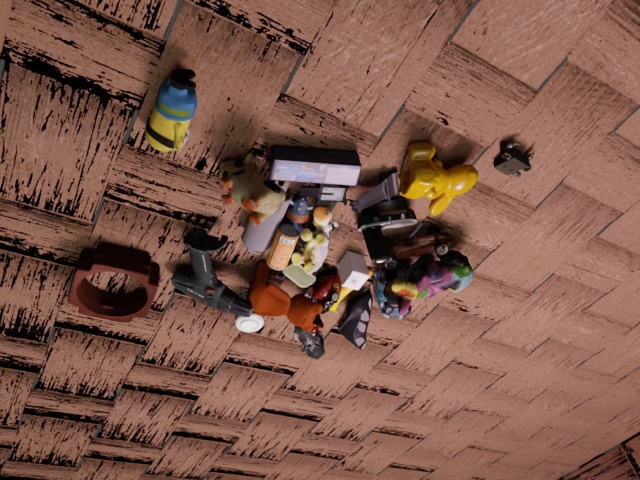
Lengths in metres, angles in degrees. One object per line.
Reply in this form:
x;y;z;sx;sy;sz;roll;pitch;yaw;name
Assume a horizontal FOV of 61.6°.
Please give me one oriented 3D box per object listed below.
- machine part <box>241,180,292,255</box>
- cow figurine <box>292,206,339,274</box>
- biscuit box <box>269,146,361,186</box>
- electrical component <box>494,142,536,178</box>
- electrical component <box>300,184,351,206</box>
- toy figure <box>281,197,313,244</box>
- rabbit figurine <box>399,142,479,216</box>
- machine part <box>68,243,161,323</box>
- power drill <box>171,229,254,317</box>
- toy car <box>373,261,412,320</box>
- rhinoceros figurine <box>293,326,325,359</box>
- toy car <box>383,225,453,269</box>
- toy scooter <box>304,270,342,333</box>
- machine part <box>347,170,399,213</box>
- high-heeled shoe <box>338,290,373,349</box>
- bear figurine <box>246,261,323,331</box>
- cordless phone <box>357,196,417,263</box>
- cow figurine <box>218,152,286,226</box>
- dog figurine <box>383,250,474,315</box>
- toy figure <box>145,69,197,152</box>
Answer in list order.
-0.130;-0.055;1.284;0.079;0.079;0.243;12;131;-20;machine part
-0.001;-0.004;1.319;0.068;0.098;0.167;28;104;20;cow figurine
-0.013;-0.167;1.208;0.203;0.063;0.059;3;133;-12;biscuit box
0.462;-0.192;1.279;0.102;0.045;0.078;19;155;-22;electrical component
0.010;-0.121;1.265;0.119;0.048;0.074;0;132;-9;electrical component
-0.063;-0.048;1.315;0.064;0.058;0.154;3;128;-27;toy figure
0.279;-0.132;1.250;0.173;0.122;0.162;-2;138;-8;rabbit figurine
-0.522;0.111;1.368;0.201;0.087;0.201;16;128;-21;machine part
-0.266;0.082;1.346;0.232;0.086;0.207;17;131;17;power drill
0.197;0.137;1.494;0.109;0.161;0.103;5;176;-28;toy car
-0.035;0.291;1.600;0.073;0.112;0.190;-13;141;5;rhinoceros figurine
0.242;0.013;1.400;0.202;0.089;0.053;-15;129;4;toy car
-0.001;0.178;1.483;0.075;0.135;0.184;26;123;-28;toy scooter
0.131;-0.109;1.279;0.139;0.039;0.084;-29;141;-18;machine part
0.126;0.242;1.631;0.145;0.086;0.248;-49;151;-8;high-heeled shoe
-0.093;0.155;1.428;0.196;0.132;0.120;14;129;-8;bear figurine
0.170;-0.017;1.295;0.147;0.184;0.088;-6;129;-3;cordless phone
-0.151;-0.120;1.155;0.127;0.195;0.085;-29;137;-33;cow figurine
0.271;0.112;1.384;0.192;0.219;0.108;-7;105;43;dog figurine
-0.295;-0.255;1.068;0.089;0.082;0.180;24;135;-4;toy figure
